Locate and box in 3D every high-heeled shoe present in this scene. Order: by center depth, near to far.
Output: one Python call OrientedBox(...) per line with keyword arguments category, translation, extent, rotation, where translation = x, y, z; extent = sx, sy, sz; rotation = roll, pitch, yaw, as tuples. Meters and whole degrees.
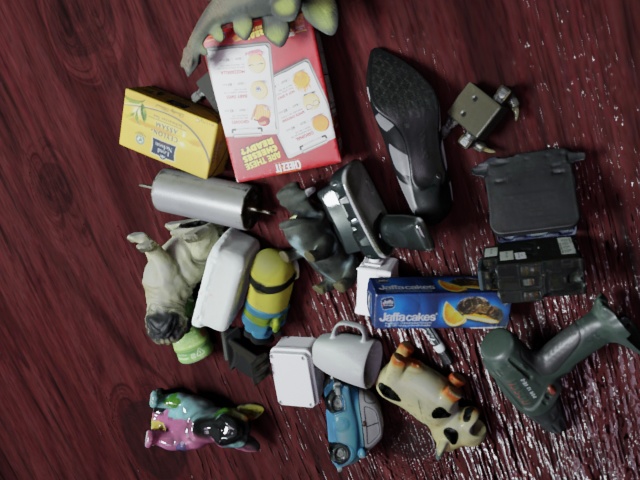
OrientedBox(category="high-heeled shoe", translation=(0.126, -0.142, 0.770), extent=(0.086, 0.145, 0.249), rotation=(-18, 73, -1))

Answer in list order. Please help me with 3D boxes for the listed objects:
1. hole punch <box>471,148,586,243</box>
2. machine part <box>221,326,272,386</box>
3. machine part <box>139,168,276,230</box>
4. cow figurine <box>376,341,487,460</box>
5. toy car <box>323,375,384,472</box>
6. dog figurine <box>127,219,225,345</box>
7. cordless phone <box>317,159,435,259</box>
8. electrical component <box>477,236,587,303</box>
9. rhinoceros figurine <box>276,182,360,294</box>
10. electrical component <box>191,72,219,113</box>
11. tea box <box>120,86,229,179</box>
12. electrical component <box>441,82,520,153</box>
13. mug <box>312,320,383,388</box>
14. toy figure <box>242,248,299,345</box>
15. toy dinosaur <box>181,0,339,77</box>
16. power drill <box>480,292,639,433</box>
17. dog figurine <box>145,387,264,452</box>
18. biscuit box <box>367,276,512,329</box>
OrientedBox(category="hole punch", translation=(0.285, -0.055, 0.723), extent=(0.142, 0.092, 0.115), rotation=(-7, 74, 25))
OrientedBox(category="machine part", translation=(-0.140, 0.208, 0.972), extent=(0.139, 0.039, 0.084), rotation=(22, 114, 47))
OrientedBox(category="machine part", translation=(-0.187, -0.069, 0.890), extent=(0.243, 0.079, 0.079), rotation=(12, 113, 15))
OrientedBox(category="cow figurine", translation=(0.181, 0.269, 0.876), extent=(0.195, 0.085, 0.127), rotation=(32, 118, 9))
OrientedBox(category="toy car", translation=(0.059, 0.309, 0.936), extent=(0.103, 0.109, 0.161), rotation=(-4, 98, -3))
OrientedBox(category="dog figurine", translation=(-0.228, 0.070, 0.919), extent=(0.172, 0.121, 0.190), rotation=(-15, 109, -15))
OrientedBox(category="cordless phone", translation=(0.082, -0.041, 0.740), extent=(0.089, 0.184, 0.146), rotation=(-30, 101, -15))
OrientedBox(category="electrical component", translation=(0.285, 0.037, 0.732), extent=(0.134, 0.115, 0.058), rotation=(-7, 103, 23))
OrientedBox(category="rhinoceros figurine", translation=(-0.002, -0.003, 0.830), extent=(0.073, 0.112, 0.190), rotation=(-12, 121, 52))
OrientedBox(category="electrical component", translation=(-0.160, -0.234, 0.847), extent=(0.094, 0.021, 0.063), rotation=(-30, 98, 26))
OrientedBox(category="tea box", translation=(-0.231, -0.176, 0.870), extent=(0.170, 0.068, 0.098), rotation=(21, 115, 11))
OrientedBox(category="electrical component", translation=(0.218, -0.165, 0.723), extent=(0.078, 0.045, 0.102), rotation=(45, 119, 32))
OrientedBox(category="mug", translation=(0.041, 0.186, 0.900), extent=(0.107, 0.081, 0.109), rotation=(7, 117, 27))
OrientedBox(category="toy figure", translation=(-0.087, 0.098, 0.908), extent=(0.082, 0.089, 0.180), rotation=(21, 113, 4))
OrientedBox(category="toy dinosaur", translation=(-0.010, -0.376, 0.671), extent=(0.471, 0.105, 0.199), rotation=(-45, 78, 12))
OrientedBox(category="power drill", translation=(0.357, 0.178, 0.771), extent=(0.232, 0.086, 0.207), rotation=(40, 122, -22))
OrientedBox(category="dog figurine", translation=(-0.222, 0.355, 1.049), extent=(0.219, 0.191, 0.108), rotation=(9, 75, -8))
OrientedBox(category="biscuit box", translation=(0.171, 0.090, 0.784), extent=(0.203, 0.063, 0.059), rotation=(-1, 111, -4))
